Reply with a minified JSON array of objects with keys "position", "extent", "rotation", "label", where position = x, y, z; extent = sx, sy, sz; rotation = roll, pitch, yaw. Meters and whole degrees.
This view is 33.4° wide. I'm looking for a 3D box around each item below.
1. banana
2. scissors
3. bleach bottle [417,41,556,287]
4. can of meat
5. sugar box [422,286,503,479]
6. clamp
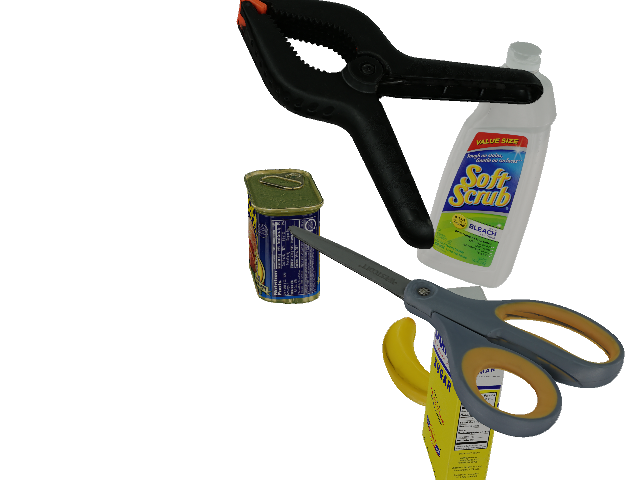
[{"position":[0.107,0.143,1.237],"extent":[0.069,0.037,0.198],"rotation":[9,22,-21],"label":"banana"},{"position":[0.053,0.045,0.556],"extent":[0.202,0.016,0.096],"rotation":[16,42,20],"label":"scissors"},{"position":[0.165,-0.076,1.042],"extent":[0.103,0.251,0.068],"rotation":[21,38,18],"label":"bleach bottle"},{"position":[-0.031,-0.004,0.881],"extent":[0.057,0.084,0.102],"rotation":[-4,22,-9],"label":"can of meat"},{"position":[0.126,0.138,0.959],"extent":[0.048,0.176,0.093],"rotation":[-4,32,-7],"label":"sugar box"},{"position":[0.028,-0.095,0.707],"extent":[0.210,0.164,0.036],"rotation":[28,-31,5],"label":"clamp"}]
